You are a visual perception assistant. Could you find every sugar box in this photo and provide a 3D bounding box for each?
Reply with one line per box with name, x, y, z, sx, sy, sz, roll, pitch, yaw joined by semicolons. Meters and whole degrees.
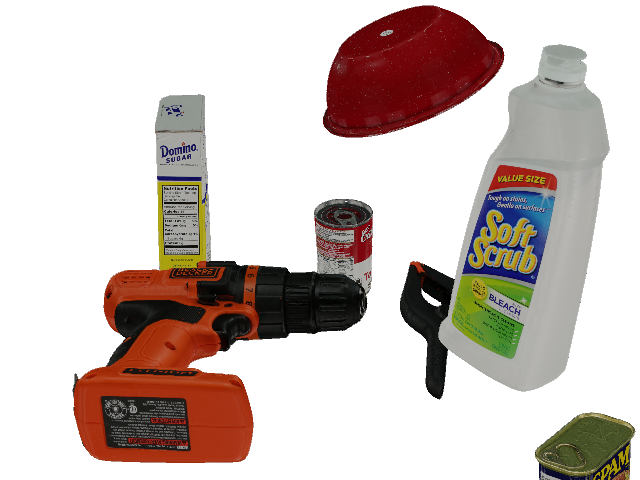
sugar box;-0.120;-0.030;0.930;0.048;0.176;0.093;-3;26;-4

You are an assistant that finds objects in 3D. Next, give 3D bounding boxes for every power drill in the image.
power drill;-0.066;0.070;0.685;0.184;0.057;0.187;-2;21;7

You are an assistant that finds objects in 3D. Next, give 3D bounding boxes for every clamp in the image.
clamp;0.141;0.086;1.080;0.120;0.039;0.171;0;44;-20

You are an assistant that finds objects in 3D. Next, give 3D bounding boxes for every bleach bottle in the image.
bleach bottle;0.148;-0.019;0.766;0.067;0.251;0.103;-20;38;-35

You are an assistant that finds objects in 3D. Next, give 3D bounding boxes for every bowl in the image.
bowl;0.066;-0.149;0.884;0.162;0.055;0.162;-21;25;10

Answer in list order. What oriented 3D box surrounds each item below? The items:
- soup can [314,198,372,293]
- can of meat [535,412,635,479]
soup can;0.027;0.012;1.251;0.068;0.102;0.068;-1;29;0
can of meat;0.236;0.215;0.952;0.058;0.084;0.101;13;26;40
